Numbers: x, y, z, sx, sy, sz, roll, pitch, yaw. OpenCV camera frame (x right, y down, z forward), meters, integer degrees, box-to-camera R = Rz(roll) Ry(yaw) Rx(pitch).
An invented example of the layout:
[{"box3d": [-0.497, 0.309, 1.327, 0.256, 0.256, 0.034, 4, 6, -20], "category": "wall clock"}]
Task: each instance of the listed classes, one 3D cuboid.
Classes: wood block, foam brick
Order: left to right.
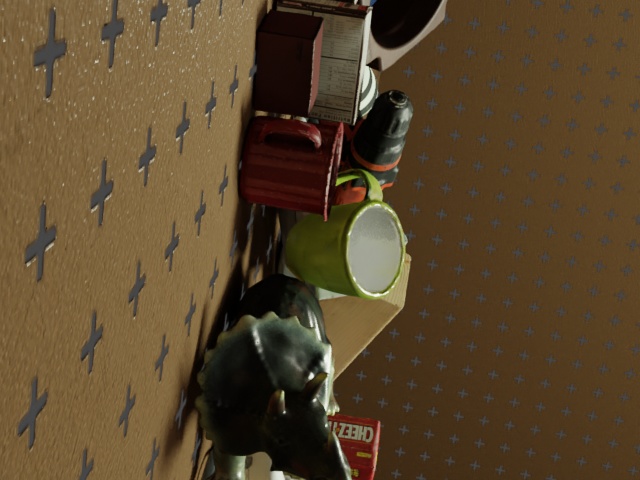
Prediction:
[{"box3d": [-0.028, -0.158, 0.958, 0.051, 0.053, 0.078, -74, 172, -56], "category": "foam brick"}, {"box3d": [0.016, 0.089, 1.304, 0.206, 0.090, 0.090, -52, -164, 43], "category": "wood block"}]

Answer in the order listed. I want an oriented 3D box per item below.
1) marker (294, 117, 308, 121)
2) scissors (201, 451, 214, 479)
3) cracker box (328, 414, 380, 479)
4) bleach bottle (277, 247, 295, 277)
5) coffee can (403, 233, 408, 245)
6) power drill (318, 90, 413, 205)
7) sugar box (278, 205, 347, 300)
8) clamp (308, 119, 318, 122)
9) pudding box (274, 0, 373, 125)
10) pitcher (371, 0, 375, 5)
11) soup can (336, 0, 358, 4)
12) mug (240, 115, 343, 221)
[{"box3d": [-0.029, -0.120, 1.233, 0.121, 0.020, 0.020, -75, 172, -51], "category": "marker"}, {"box3d": [-0.099, 0.220, 1.090, 0.201, 0.016, 0.096, -70, 170, -65], "category": "scissors"}, {"box3d": [-0.008, 0.288, 1.416, 0.214, 0.164, 0.072, 91, 7, -63], "category": "cracker box"}, {"box3d": [-0.006, -0.045, 1.423, 0.103, 0.068, 0.250, 101, -1, -47], "category": "bleach bottle"}, {"box3d": [0.038, 0.022, 1.476, 0.140, 0.103, 0.102, -51, -177, 15], "category": "coffee can"}, {"box3d": [0.032, -0.139, 1.125, 0.185, 0.057, 0.188, 114, -37, -51], "category": "power drill"}, {"box3d": [-0.007, 0.002, 1.180, 0.176, 0.048, 0.093, -145, -134, -72], "category": "sugar box"}, {"box3d": [-0.002, -0.066, 1.299, 0.120, 0.039, 0.171, 90, -11, -53], "category": "clamp"}, {"box3d": [-0.002, -0.171, 1.017, 0.039, 0.090, 0.113, -71, 169, -60], "category": "pudding box"}, {"box3d": [0.083, -0.372, 1.520, 0.145, 0.149, 0.242, -55, -177, 23], "category": "pitcher"}, {"box3d": [0.008, -0.262, 1.102, 0.102, 0.068, 0.068, -72, 170, -63], "category": "soup can"}, {"box3d": [-0.026, -0.074, 0.967, 0.117, 0.081, 0.093, 88, 12, -67], "category": "mug"}]
